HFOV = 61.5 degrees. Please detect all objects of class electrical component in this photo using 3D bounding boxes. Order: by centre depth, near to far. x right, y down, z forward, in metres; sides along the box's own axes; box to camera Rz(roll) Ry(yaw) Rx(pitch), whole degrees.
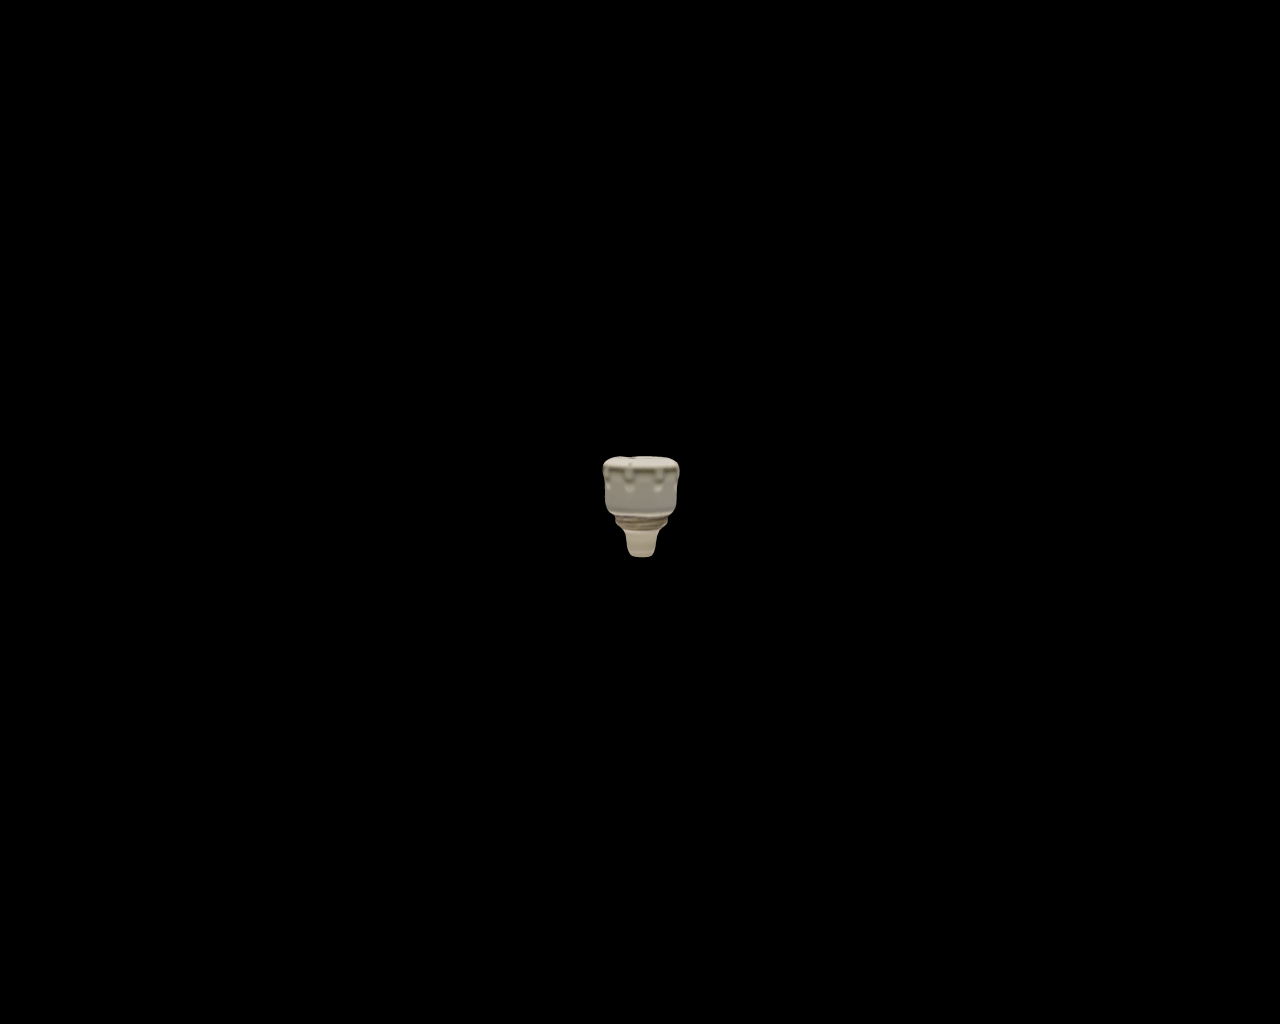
[{"bbox_3d":[0.001,-0.003,0.650,0.048,0.062,0.048,0,7,0],"label":"electrical component"}]
